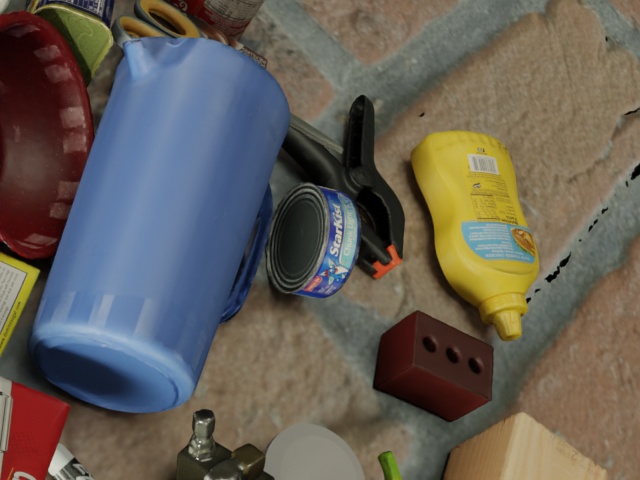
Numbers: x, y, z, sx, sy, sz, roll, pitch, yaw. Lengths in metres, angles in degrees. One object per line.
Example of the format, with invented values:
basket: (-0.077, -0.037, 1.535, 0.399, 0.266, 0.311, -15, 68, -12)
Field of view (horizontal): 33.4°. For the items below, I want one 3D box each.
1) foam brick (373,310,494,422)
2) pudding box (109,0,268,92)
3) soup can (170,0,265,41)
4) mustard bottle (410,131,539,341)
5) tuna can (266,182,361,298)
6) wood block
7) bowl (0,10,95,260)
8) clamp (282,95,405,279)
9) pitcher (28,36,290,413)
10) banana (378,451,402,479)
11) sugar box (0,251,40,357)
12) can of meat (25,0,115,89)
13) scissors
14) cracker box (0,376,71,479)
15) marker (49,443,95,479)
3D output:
foam brick: (0.090, 0.100, 0.841, 0.078, 0.051, 0.053, 26, 51, -20)
pudding box: (-0.103, -0.132, 0.860, 0.113, 0.039, 0.090, 26, 50, -20)
soup can: (-0.074, -0.214, 0.889, 0.068, 0.102, 0.068, 18, 54, -26)
mustard bottle: (0.144, -0.002, 0.940, 0.096, 0.058, 0.191, 6, 59, -32)
tuna can: (-0.005, 0.001, 0.813, 0.033, 0.086, 0.086, 13, 56, -31)
wood block: (0.126, 0.239, 0.752, 0.090, 0.091, 0.206, 35, 48, -11)
bowl: (-0.208, -0.066, 0.700, 0.055, 0.162, 0.162, -2, 52, 15)
clamp: (0.031, -0.053, 0.907, 0.120, 0.039, 0.171, -23, 81, -36)
pitcher: (-0.103, -0.005, 0.731, 0.149, 0.145, 0.242, 20, 55, -9)
banana: (0.035, 0.243, 0.715, 0.069, 0.037, 0.197, 43, 43, -25)
sugar box: (-0.269, 0.024, 0.640, 0.176, 0.048, 0.093, 27, 50, -15)
can of meat: (-0.186, -0.160, 0.778, 0.057, 0.102, 0.084, 19, 51, -24)
scissors: (-0.071, -0.133, 0.832, 0.201, 0.016, 0.096, 22, 35, -29)
cracker box: (-0.253, 0.118, 0.531, 0.213, 0.072, 0.164, 24, 32, -12)
marker: (-0.146, 0.154, 0.661, 0.121, 0.020, 0.020, 48, 46, 0)
